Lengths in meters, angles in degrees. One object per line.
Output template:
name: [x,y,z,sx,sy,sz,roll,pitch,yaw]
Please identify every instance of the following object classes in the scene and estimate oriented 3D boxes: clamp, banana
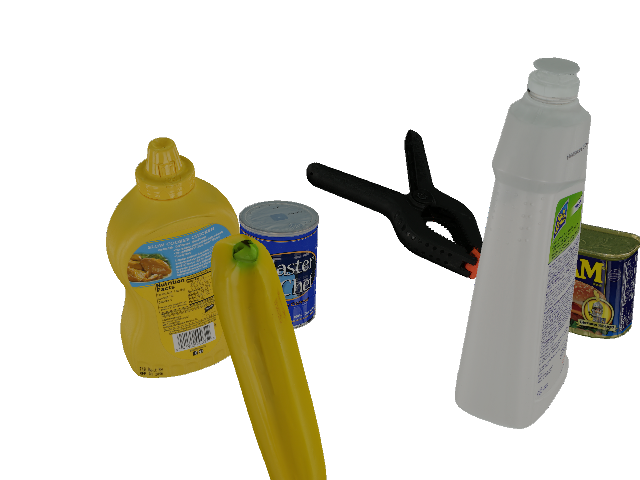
clamp: [0.094,-0.036,1.153,0.164,0.036,0.210,-16,53,-30]
banana: [-0.029,0.070,0.574,0.037,0.198,0.069,-11,31,4]

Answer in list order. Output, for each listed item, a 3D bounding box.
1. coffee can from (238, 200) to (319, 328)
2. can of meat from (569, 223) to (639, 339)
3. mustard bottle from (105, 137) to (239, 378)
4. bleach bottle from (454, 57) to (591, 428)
coffee can: [-0.055,0.032,1.393,0.103,0.140,0.103,1,25,-1]
can of meat: [0.229,0.034,0.947,0.102,0.084,0.057,14,27,35]
mustard bottle: [-0.106,0.010,0.777,0.096,0.192,0.058,-16,40,-18]
bleach bottle: [0.142,-0.001,0.715,0.068,0.251,0.102,17,32,23]
